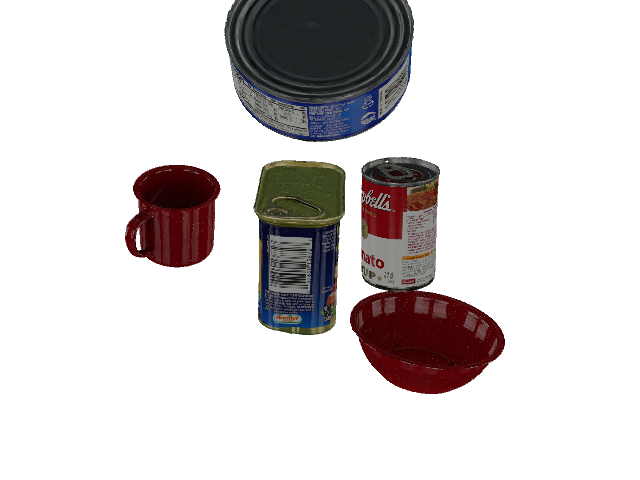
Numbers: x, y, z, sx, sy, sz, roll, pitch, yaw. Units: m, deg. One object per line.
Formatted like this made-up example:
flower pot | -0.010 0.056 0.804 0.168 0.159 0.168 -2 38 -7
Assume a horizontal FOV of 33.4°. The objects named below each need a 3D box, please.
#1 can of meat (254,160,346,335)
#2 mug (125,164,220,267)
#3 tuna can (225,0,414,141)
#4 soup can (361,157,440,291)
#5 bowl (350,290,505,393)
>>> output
can of meat | -0.014 0.004 0.712 0.057 0.084 0.102 3 24 0
mug | -0.164 -0.020 1.159 0.093 0.081 0.117 27 41 28
tuna can | 0.000 -0.088 0.495 0.086 0.086 0.034 0 -32 3
soup can | 0.069 -0.015 0.938 0.068 0.102 0.068 -1 24 0
bowl | 0.108 0.112 1.114 0.162 0.055 0.162 6 25 -3
